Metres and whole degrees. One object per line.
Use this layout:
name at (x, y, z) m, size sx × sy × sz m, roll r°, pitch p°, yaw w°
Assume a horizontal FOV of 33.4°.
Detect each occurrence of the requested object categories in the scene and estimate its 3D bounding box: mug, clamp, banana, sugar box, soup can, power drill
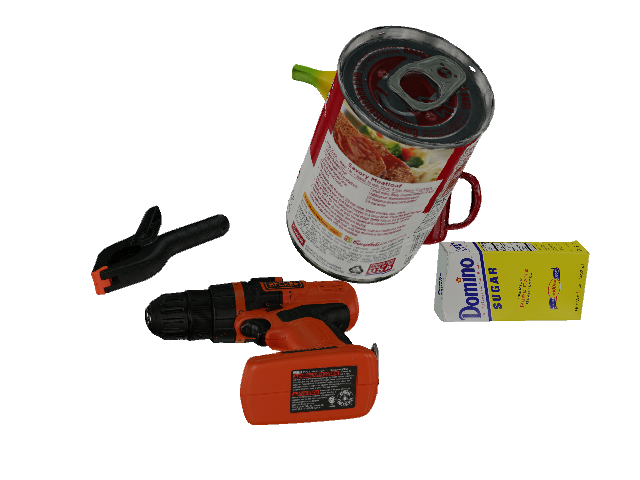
mug at (0.094, -0.041, 1.010) m, size 0.117 × 0.081 × 0.093 m, roll 7°, pitch 12°, yaw 17°
clamp at (-0.183, 0.008, 1.194) m, size 0.120 × 0.039 × 0.171 m, roll -3°, pitch 29°, yaw 30°
banana at (0.028, -0.075, 0.743) m, size 0.069 × 0.037 × 0.198 m, roll -5°, pitch 30°, yaw -9°
sugar box at (0.229, 0.050, 1.290) m, size 0.176 × 0.093 × 0.048 m, roll -2°, pitch 20°, yaw -9°
soup can at (0.028, -0.035, 0.478) m, size 0.068 × 0.068 × 0.102 m, roll 0°, pitch -36°, yaw -18°
power drill at (-0.042, 0.080, 0.855) m, size 0.184 × 0.057 × 0.188 m, roll -4°, pitch 20°, yaw -13°
